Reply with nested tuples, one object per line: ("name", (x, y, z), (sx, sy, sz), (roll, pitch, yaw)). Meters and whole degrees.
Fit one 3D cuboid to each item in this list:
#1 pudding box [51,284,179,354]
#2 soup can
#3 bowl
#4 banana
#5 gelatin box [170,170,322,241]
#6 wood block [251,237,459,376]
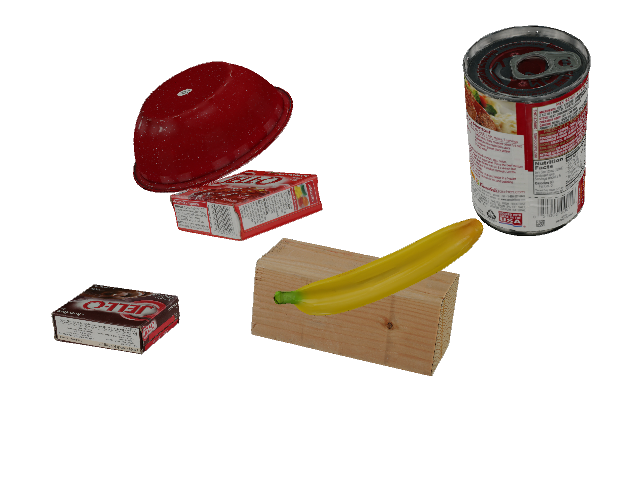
("pudding box", (-0.226, 0.086, 1.186), (0.114, 0.039, 0.090), (5, 19, 19))
("soup can", (0.118, -0.061, 0.608), (0.068, 0.102, 0.068), (-6, 43, 6))
("bowl", (-0.109, -0.113, 0.961), (0.162, 0.055, 0.162), (-20, 33, 13))
("banana", (0.059, 0.031, 0.973), (0.198, 0.037, 0.069), (-23, -10, 9))
("gelatin box", (-0.054, -0.028, 0.767), (0.073, 0.030, 0.089), (-21, 18, -34))
("wood block", (0.037, 0.071, 1.170), (0.206, 0.091, 0.090), (12, 22, 16))
